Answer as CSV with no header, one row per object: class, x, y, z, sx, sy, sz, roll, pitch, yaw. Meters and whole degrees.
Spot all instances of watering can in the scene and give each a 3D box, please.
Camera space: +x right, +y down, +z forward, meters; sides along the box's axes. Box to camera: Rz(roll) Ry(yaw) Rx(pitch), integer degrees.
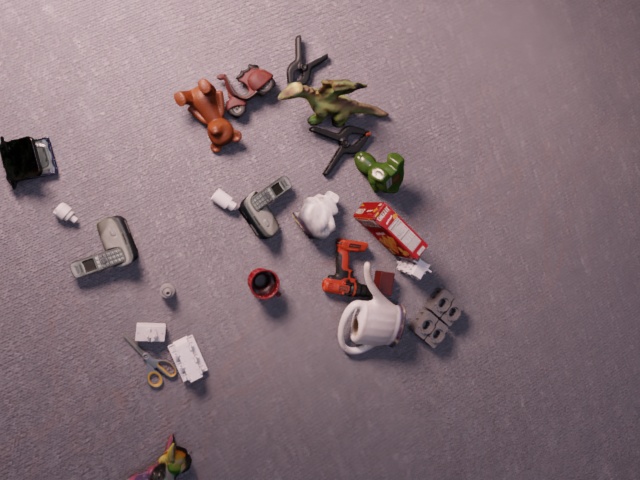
watering can,0.186,0.239,1.703,0.224,0.106,0.342,9,111,-20

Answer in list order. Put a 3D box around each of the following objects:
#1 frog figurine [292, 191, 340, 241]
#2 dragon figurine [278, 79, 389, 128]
frog figurine,0.005,-0.083,1.647,0.159,0.122,0.138,-38,85,-1
dragon figurine,0.066,-0.433,1.591,0.411,0.242,0.122,-1,90,-16
